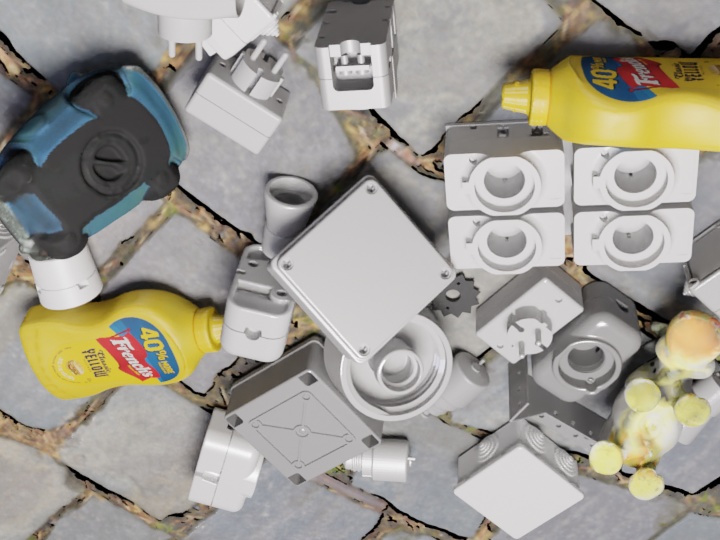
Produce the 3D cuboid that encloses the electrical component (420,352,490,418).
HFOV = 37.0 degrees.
[{"bbox_3d":[0.082,0.108,0.975,0.040,0.040,0.078,34,121,-16],"label":"electrical component"}]

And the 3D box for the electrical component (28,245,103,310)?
[{"bbox_3d":[-0.257,0.000,0.935,0.055,0.055,0.047,-4,120,10],"label":"electrical component"}]

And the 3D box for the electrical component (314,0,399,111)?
[{"bbox_3d":[0.000,-0.153,0.776,0.050,0.089,0.055,-2,124,8],"label":"electrical component"}]

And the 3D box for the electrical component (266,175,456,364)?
[{"bbox_3d":[0.000,0.000,0.859,0.109,0.056,0.108,-43,96,-10],"label":"electrical component"}]

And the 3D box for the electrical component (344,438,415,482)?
[{"bbox_3d":[0.014,0.181,1.033,0.078,0.040,0.040,3,124,5],"label":"electrical component"}]

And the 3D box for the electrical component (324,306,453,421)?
[{"bbox_3d":[0.027,0.077,0.923,0.108,0.060,0.108,-4,106,-13],"label":"electrical component"}]

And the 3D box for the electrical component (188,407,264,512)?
[{"bbox_3d":[-0.126,0.186,1.045,0.059,0.053,0.095,16,124,-4],"label":"electrical component"}]

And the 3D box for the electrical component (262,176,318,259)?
[{"bbox_3d":[-0.061,-0.039,0.892,0.044,0.044,0.065,12,130,-1],"label":"electrical component"}]

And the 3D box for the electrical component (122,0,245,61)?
[{"bbox_3d":[-0.118,-0.179,0.722,0.077,0.044,0.079,7,125,2],"label":"electrical component"}]

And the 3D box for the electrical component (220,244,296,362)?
[{"bbox_3d":[-0.083,0.030,0.908,0.054,0.095,0.059,13,125,-2],"label":"electrical component"}]

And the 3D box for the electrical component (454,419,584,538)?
[{"bbox_3d":[0.150,0.196,1.022,0.100,0.048,0.100,39,120,-18],"label":"electrical component"}]

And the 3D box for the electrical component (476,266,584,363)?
[{"bbox_3d":[0.142,0.045,0.903,0.047,0.075,0.083,38,120,-18],"label":"electrical component"}]

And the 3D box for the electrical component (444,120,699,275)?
[{"bbox_3d":[0.162,-0.058,0.839,0.186,0.060,0.105,-2,124,8],"label":"electrical component"}]

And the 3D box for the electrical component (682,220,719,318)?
[{"bbox_3d":[0.304,-0.002,0.859,0.061,0.061,0.096,39,120,-19],"label":"electrical component"}]

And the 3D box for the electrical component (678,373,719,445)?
[{"bbox_3d":[0.302,0.119,0.956,0.044,0.044,0.065,35,116,-17],"label":"electrical component"}]

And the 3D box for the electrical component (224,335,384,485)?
[{"bbox_3d":[-0.050,0.131,0.997,0.109,0.056,0.108,-31,115,25],"label":"electrical component"}]

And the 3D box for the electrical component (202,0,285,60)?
[{"bbox_3d":[-0.099,-0.198,0.773,0.061,0.061,0.096,-34,114,26],"label":"electrical component"}]

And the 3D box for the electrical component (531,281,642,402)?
[{"bbox_3d":[0.192,0.065,0.920,0.054,0.059,0.095,33,122,-15],"label":"electrical component"}]

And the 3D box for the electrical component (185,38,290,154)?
[{"bbox_3d":[-0.083,-0.142,0.820,0.066,0.047,0.076,31,123,-14],"label":"electrical component"}]

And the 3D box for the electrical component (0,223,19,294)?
[{"bbox_3d":[-0.336,-0.002,0.916,0.048,0.099,0.099,33,122,-1],"label":"electrical component"}]
